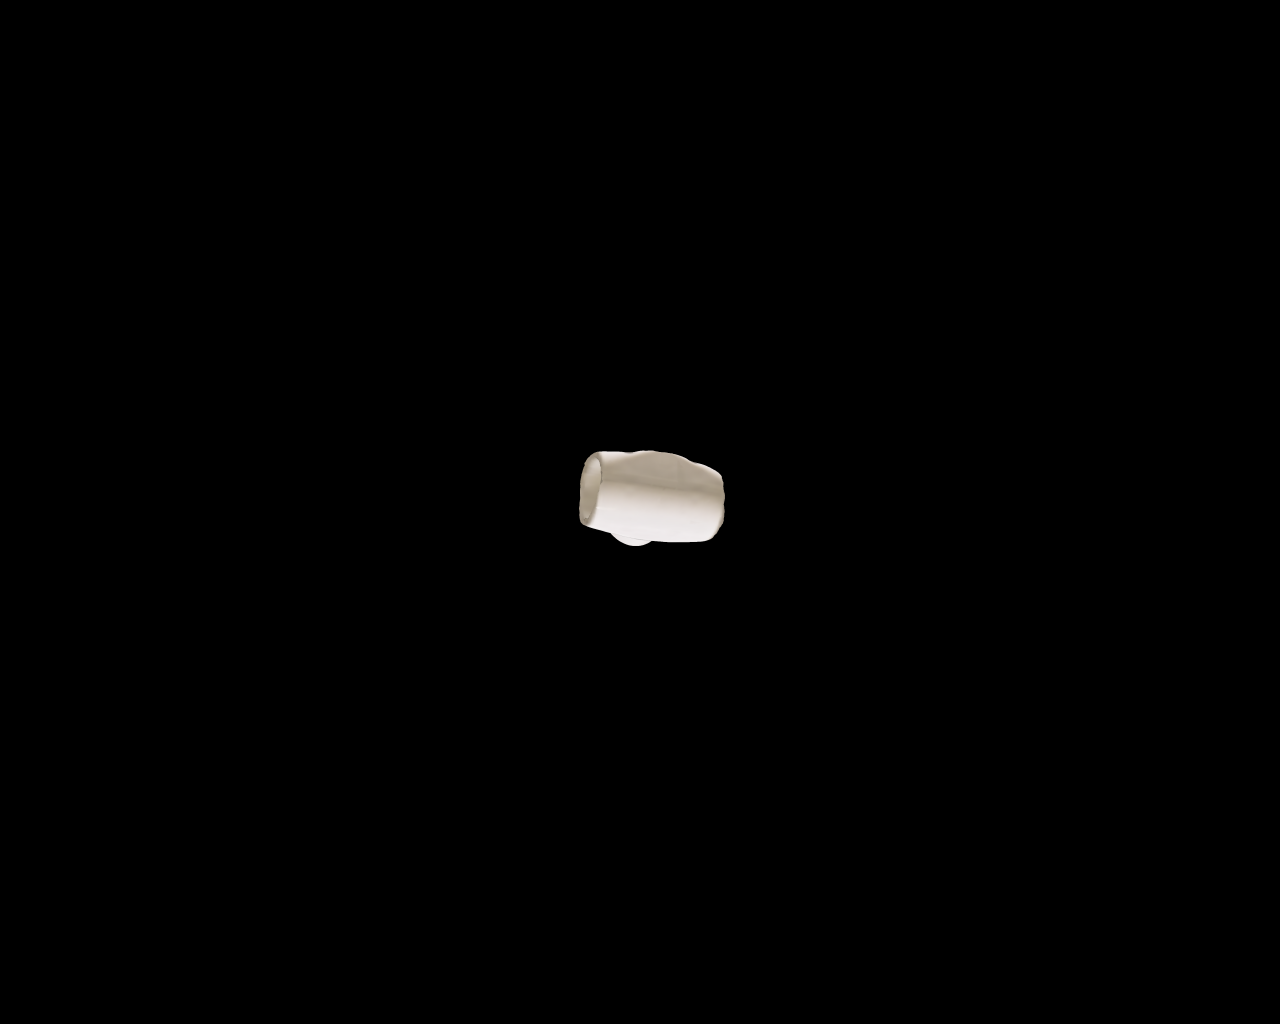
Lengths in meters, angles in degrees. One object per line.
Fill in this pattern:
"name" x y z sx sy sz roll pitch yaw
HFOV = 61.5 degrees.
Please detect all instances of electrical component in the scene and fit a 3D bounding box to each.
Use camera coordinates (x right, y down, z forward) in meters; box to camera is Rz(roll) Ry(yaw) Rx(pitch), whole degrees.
"electrical component" 0.001 -0.003 0.650 0.077 0.044 0.079 8 -23 -18
